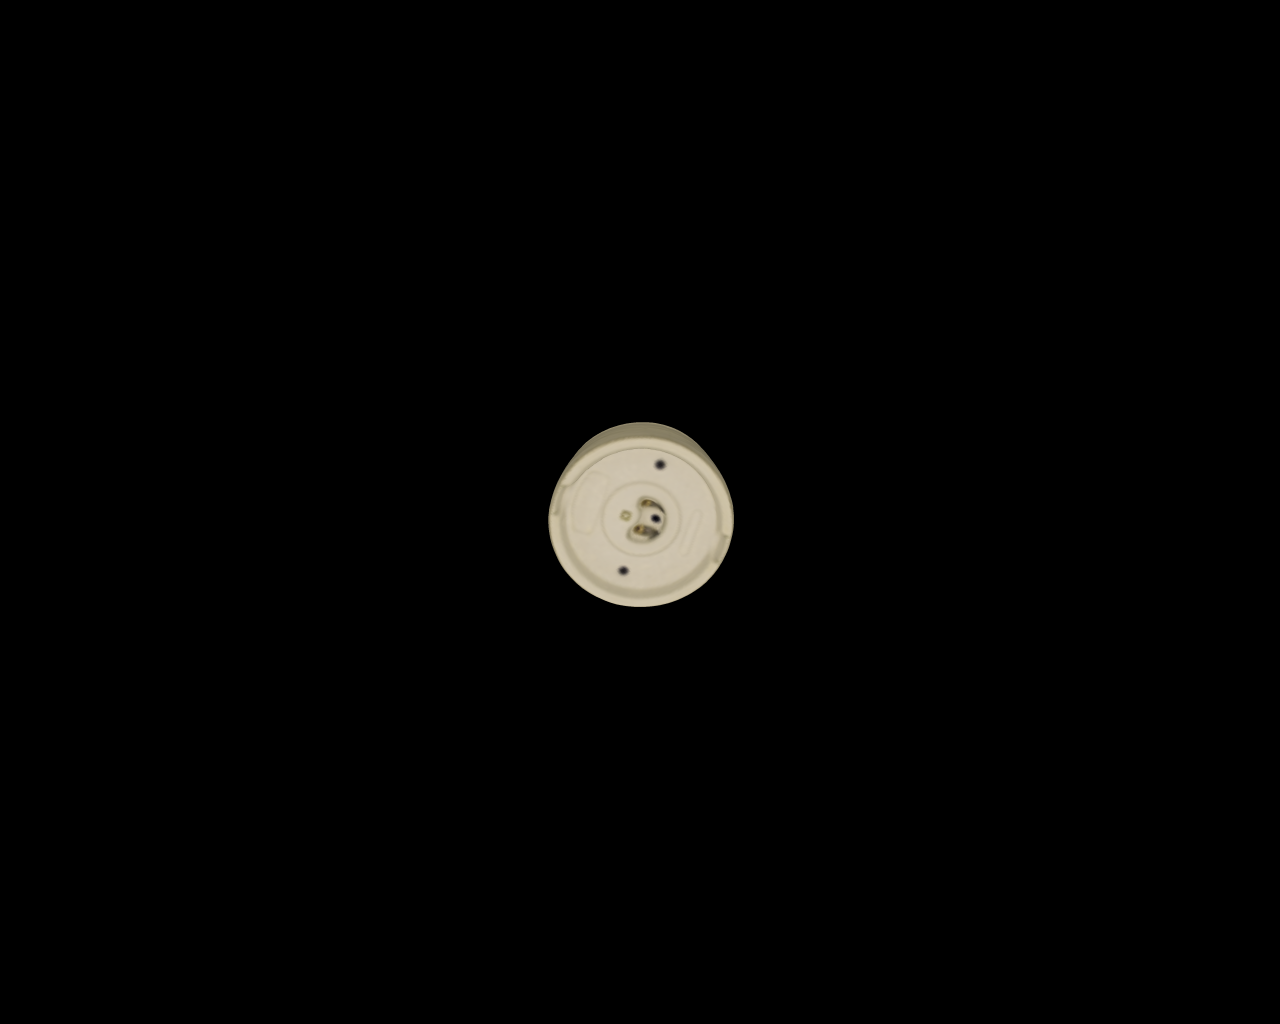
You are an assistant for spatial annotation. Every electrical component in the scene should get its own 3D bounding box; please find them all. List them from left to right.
[{"bbox_3d":[0.001,-0.003,0.650,0.108,0.108,0.060,0,20,0],"label":"electrical component"}]
